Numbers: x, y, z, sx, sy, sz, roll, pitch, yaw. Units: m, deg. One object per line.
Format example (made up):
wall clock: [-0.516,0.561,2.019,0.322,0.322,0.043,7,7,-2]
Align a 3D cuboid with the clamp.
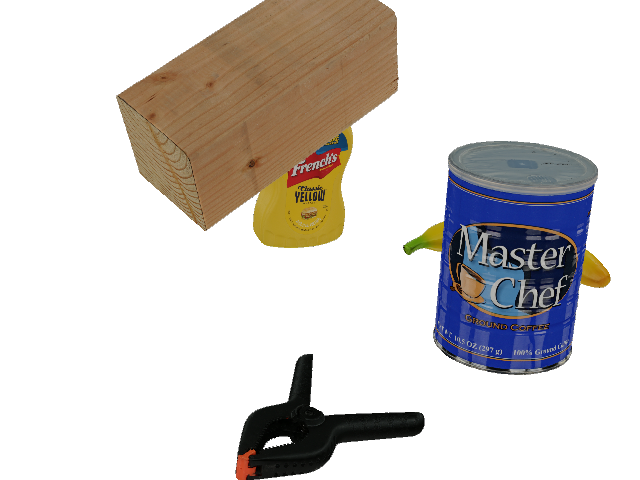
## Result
clamp: [-0.003,0.190,1.079,0.165,0.036,0.209,20,28,26]

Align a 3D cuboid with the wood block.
wood block: [-0.043,-0.115,0.836,0.205,0.091,0.090,-38,59,-22]

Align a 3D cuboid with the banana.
banana: [0.184,0.009,1.038,0.198,0.037,0.069,8,47,20]

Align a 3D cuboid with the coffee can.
coffee can: [0.137,0.010,0.763,0.103,0.140,0.103,2,22,-1]

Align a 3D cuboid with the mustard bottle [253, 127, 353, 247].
mustard bottle: [-0.015,-0.087,1.102,0.096,0.192,0.058,-4,30,-19]
